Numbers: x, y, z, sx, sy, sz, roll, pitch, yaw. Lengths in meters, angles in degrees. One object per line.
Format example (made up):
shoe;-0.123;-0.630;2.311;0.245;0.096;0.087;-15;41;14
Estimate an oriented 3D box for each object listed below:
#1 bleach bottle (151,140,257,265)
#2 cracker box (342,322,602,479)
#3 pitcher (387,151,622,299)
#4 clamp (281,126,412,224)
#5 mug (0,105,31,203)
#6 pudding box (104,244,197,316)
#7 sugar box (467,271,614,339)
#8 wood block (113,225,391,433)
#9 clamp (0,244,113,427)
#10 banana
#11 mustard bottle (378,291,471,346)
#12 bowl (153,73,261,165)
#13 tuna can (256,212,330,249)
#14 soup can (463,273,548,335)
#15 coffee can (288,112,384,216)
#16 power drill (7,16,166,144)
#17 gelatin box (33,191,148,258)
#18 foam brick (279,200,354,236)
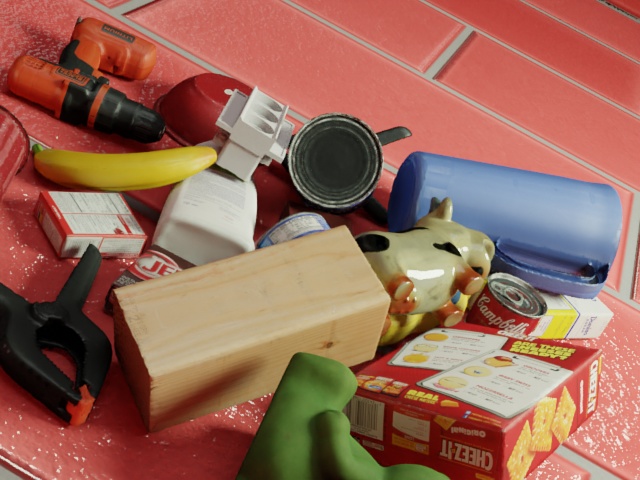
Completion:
bleach bottle;-0.106;-0.045;1.137;0.102;0.068;0.250;24;27;-7
cracker box;0.137;0.145;0.961;0.164;0.072;0.213;10;18;34
pitcher;0.205;-0.017;1.193;0.242;0.145;0.149;12;-8;-12
clamp;0.025;-0.083;1.296;0.171;0.120;0.039;3;-8;-3
mug;-0.333;-0.070;0.979;0.117;0.093;0.081;-5;36;7
pudding box;-0.128;0.057;0.977;0.113;0.039;0.090;28;29;4
sugar box;0.251;0.074;1.249;0.175;0.048;0.093;6;32;-37
wood block;-0.058;0.072;0.881;0.205;0.091;0.090;-15;54;-22
clamp;-0.238;0.066;0.876;0.164;0.036;0.210;6;35;-32
banana;-0.206;-0.077;1.075;0.198;0.037;0.069;4;44;6
mustard bottle;0.102;0.058;1.141;0.191;0.058;0.096;-7;43;-45
bowl;-0.120;-0.159;1.314;0.162;0.055;0.162;20;29;-12
tuna can;-0.022;0.014;1.083;0.085;0.086;0.034;-1;41;-39
soup can;0.180;0.094;1.101;0.068;0.102;0.068;20;30;-12
coffee can;0.017;-0.082;1.193;0.103;0.103;0.140;28;-1;2
power drill;-0.251;-0.189;1.254;0.184;0.057;0.187;23;29;-5
gelatin box;-0.220;-0.014;1.027;0.089;0.030;0.073;1;37;-39
foam brick;-0.008;0.001;1.151;0.078;0.051;0.053;18;31;-15
